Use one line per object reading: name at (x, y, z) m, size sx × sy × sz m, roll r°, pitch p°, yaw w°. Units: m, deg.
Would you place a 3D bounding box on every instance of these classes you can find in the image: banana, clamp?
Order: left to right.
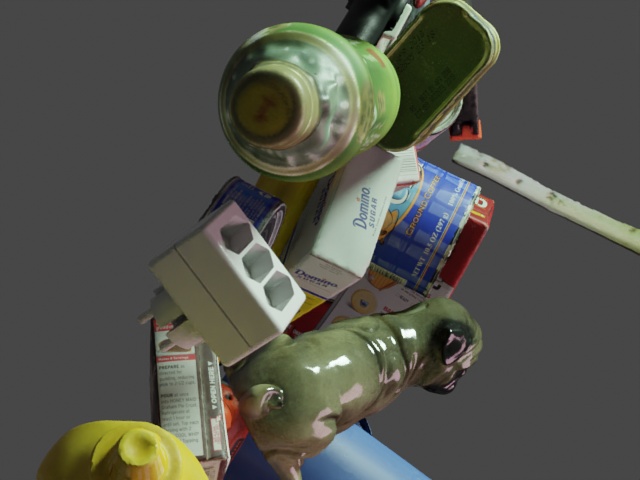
banana at (-0.037, -0.008, 0.700) m, size 0.198 × 0.037 × 0.069 m, roll -62°, pitch -179°, yaw 19°
clamp at (0.034, -0.149, 0.709) m, size 0.171 × 0.039 × 0.120 m, roll -59°, pitch -175°, yaw -11°
clamp at (0.122, -0.196, 0.951) m, size 0.164 × 0.036 × 0.210 m, roll 67°, pitch 19°, yaw -78°

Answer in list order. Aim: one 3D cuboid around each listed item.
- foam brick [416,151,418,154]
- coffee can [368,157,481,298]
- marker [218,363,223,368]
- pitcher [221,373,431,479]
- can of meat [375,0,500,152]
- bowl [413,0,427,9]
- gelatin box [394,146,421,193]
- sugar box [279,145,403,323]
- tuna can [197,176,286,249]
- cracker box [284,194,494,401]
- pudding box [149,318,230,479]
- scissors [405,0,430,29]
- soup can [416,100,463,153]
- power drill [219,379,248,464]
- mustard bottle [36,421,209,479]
foam brick at (0.065, -0.117, 0.978) m, size 0.053 × 0.078 × 0.051 m, roll -62°, pitch 177°, yaw -6°
coffee can at (0.048, -0.029, 0.884) m, size 0.103 × 0.140 × 0.103 m, roll -62°, pitch 175°, yaw -10°
marker at (-0.086, 0.094, 0.854) m, size 0.020 × 0.020 × 0.121 m, roll -63°, pitch 176°, yaw 4°
pitcher at (-0.005, 0.212, 1.015) m, size 0.149 × 0.243 × 0.145 m, roll -57°, pitch 178°, yaw -8°
can of meat at (0.066, -0.105, 0.675) m, size 0.102 × 0.057 × 0.084 m, roll -48°, pitch 179°, yaw 14°
bowl at (0.067, -0.213, 0.589) m, size 0.162 × 0.055 × 0.162 m, roll -62°, pitch 175°, yaw -10°
gelatin box at (0.038, -0.076, 0.776) m, size 0.073 × 0.030 × 0.089 m, roll -21°, pitch -103°, yaw 63°
sugar box at (-0.005, 0.001, 0.759) m, size 0.176 × 0.048 × 0.093 m, roll -32°, pitch -145°, yaw 63°
tuna can at (-0.053, 0.008, 0.627) m, size 0.086 × 0.034 × 0.086 m, roll -62°, pitch 175°, yaw -10°
cracker box at (0.044, 0.025, 1.010) m, size 0.214 × 0.164 × 0.072 m, roll -65°, pitch 177°, yaw 28°
pudding box at (-0.079, 0.102, 0.618) m, size 0.114 × 0.039 × 0.090 m, roll 112°, pitch -28°, yaw -61°
scissors at (0.074, -0.180, 0.799) m, size 0.096 × 0.016 × 0.201 m, roll 78°, pitch 23°, yaw -73°
soup can at (0.076, -0.111, 0.896) m, size 0.068 × 0.068 × 0.102 m, roll -63°, pitch -177°, yaw -7°
power drill at (-0.114, 0.186, 0.820) m, size 0.184 × 0.057 × 0.187 m, roll -58°, pitch 177°, yaw 5°
mustard bottle at (-0.093, 0.136, 0.524) m, size 0.058 × 0.096 × 0.192 m, roll -53°, pitch 170°, yaw -32°
